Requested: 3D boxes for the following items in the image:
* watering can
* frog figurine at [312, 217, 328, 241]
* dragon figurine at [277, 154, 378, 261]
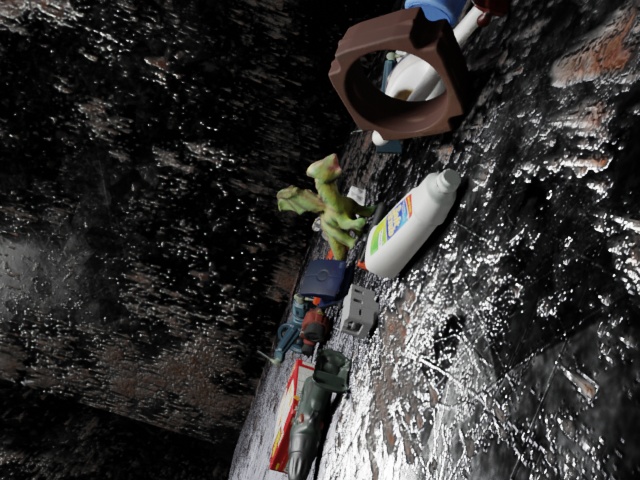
[{"bbox_3d":[0.216,-0.336,1.023,0.342,0.103,0.229,-51,11,27],"label":"watering can"},{"bbox_3d":[0.062,-0.052,1.725,0.157,0.122,0.139,35,-119,-58],"label":"frog figurine"},{"bbox_3d":[0.004,-0.066,1.303,0.125,0.243,0.401,-61,-3,-35],"label":"dragon figurine"}]
